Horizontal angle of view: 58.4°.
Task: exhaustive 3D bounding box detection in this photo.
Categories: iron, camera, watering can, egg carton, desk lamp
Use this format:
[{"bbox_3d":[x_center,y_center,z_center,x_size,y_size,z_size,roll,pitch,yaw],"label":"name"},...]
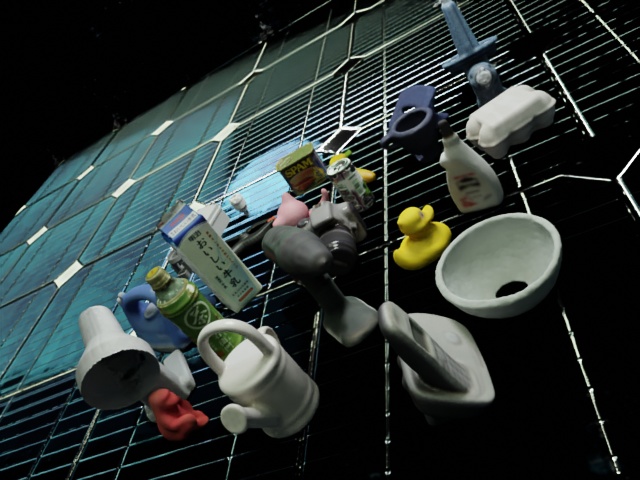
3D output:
[{"bbox_3d":[-0.336,0.141,1.154,0.257,0.142,0.119,-10,39,37],"label":"iron"},{"bbox_3d":[0.009,0.004,1.031,0.143,0.101,0.136,-28,31,14],"label":"camera"},{"bbox_3d":[-0.089,0.184,0.785,0.101,0.194,0.172,-34,30,4],"label":"watering can"},{"bbox_3d":[0.340,-0.215,1.028,0.150,0.070,0.107,-35,30,2],"label":"egg carton"},{"bbox_3d":[-0.316,0.212,0.960,0.118,0.214,0.202,-40,30,-7],"label":"desk lamp"}]

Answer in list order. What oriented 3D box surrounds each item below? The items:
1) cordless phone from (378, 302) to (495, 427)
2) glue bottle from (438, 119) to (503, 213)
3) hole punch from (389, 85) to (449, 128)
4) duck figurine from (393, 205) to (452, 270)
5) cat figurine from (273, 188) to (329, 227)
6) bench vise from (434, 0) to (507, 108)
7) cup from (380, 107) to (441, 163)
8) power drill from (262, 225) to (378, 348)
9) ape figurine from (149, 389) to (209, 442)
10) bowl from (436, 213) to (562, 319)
[{"bbox_3d":[0.121,0.116,0.672,0.094,0.185,0.147,-30,31,12],"label":"cordless phone"},{"bbox_3d":[0.226,-0.119,0.907,0.078,0.173,0.037,-17,35,30],"label":"glue bottle"},{"bbox_3d":[0.203,-0.268,1.222,0.101,0.091,0.108,-49,32,-20],"label":"hole punch"},{"bbox_3d":[0.153,-0.010,0.917,0.104,0.086,0.077,-42,30,-9],"label":"duck figurine"},{"bbox_3d":[-0.028,-0.051,1.129,0.127,0.118,0.067,-32,30,7],"label":"cat figurine"},{"bbox_3d":[0.310,-0.385,1.146,0.121,0.220,0.207,-35,30,3],"label":"bench vise"},{"bbox_3d":[0.186,-0.192,1.130,0.117,0.095,0.091,-30,30,11],"label":"cup"},{"bbox_3d":[0.001,0.061,0.851,0.076,0.209,0.228,-43,31,-12],"label":"power drill"},{"bbox_3d":[-0.235,0.273,0.913,0.076,0.092,0.077,-33,30,6],"label":"ape figurine"},{"bbox_3d":[0.243,0.046,0.756,0.167,0.075,0.167,-26,31,18],"label":"bowl"}]
